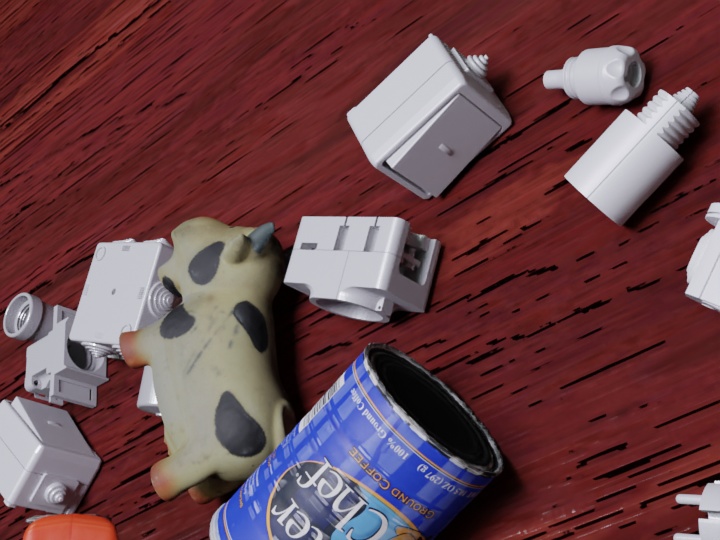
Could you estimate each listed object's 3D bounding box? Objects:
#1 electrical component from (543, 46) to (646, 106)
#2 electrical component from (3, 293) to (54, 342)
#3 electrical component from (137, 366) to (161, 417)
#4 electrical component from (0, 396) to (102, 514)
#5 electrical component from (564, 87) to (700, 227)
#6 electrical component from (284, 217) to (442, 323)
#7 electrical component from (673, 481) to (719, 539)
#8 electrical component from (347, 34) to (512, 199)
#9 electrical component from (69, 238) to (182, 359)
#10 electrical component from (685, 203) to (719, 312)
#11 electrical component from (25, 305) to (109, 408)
[{"bbox_3d":[0.139,-0.116,0.650,0.061,0.035,0.035,6,75,45],"label":"electrical component"},{"bbox_3d":[-0.278,0.045,0.931,0.040,0.046,0.040,-18,59,34],"label":"electrical component"},{"bbox_3d":[-0.140,0.075,0.801,0.040,0.040,0.078,-8,66,39],"label":"electrical component"},{"bbox_3d":[-0.251,0.148,0.849,0.096,0.062,0.061,31,92,45],"label":"electrical component"},{"bbox_3d":[0.159,-0.069,0.604,0.081,0.043,0.043,-49,47,13],"label":"electrical component"},{"bbox_3d":[0.000,0.000,0.706,0.089,0.050,0.055,3,72,42],"label":"electrical component"},{"bbox_3d":[0.181,0.117,0.495,0.076,0.047,0.083,-6,67,39],"label":"electrical component"},{"bbox_3d":[0.051,-0.100,0.700,0.096,0.062,0.061,-42,49,19],"label":"electrical component"},{"bbox_3d":[-0.178,0.024,0.852,0.100,0.048,0.099,1,71,41],"label":"electrical component"},{"bbox_3d":[0.197,0.003,0.513,0.080,0.080,0.051,27,95,45],"label":"electrical component"},{"bbox_3d":[-0.244,0.076,0.891,0.064,0.042,0.081,-26,54,32],"label":"electrical component"}]
